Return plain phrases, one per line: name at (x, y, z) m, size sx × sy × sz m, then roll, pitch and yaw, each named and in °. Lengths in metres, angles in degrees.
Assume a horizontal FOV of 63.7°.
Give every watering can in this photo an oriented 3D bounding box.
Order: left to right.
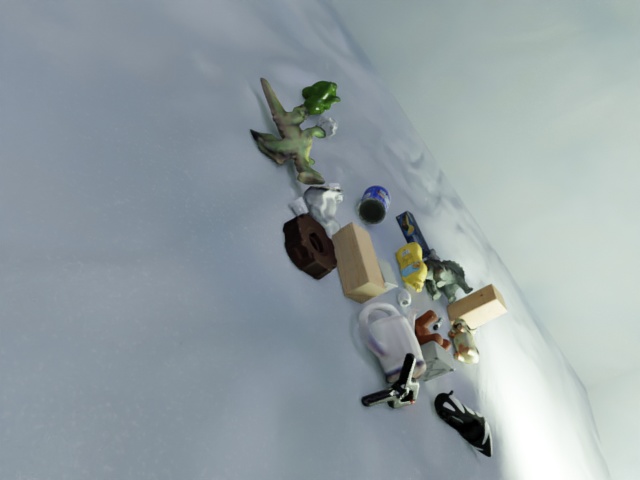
watering can at (0.226, 0.276, 1.425) m, size 0.347 × 0.102 × 0.228 m, roll 8°, pitch 54°, yaw -52°

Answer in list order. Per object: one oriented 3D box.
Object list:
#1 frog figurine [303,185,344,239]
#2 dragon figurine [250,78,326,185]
frog figurine at (0.005, -0.075, 1.486) m, size 0.137 × 0.123 × 0.159 m, roll -8°, pitch 107°, yaw -85°
dragon figurine at (-0.114, -0.323, 1.550) m, size 0.412 × 0.120 × 0.246 m, roll 50°, pitch 32°, yaw 5°
